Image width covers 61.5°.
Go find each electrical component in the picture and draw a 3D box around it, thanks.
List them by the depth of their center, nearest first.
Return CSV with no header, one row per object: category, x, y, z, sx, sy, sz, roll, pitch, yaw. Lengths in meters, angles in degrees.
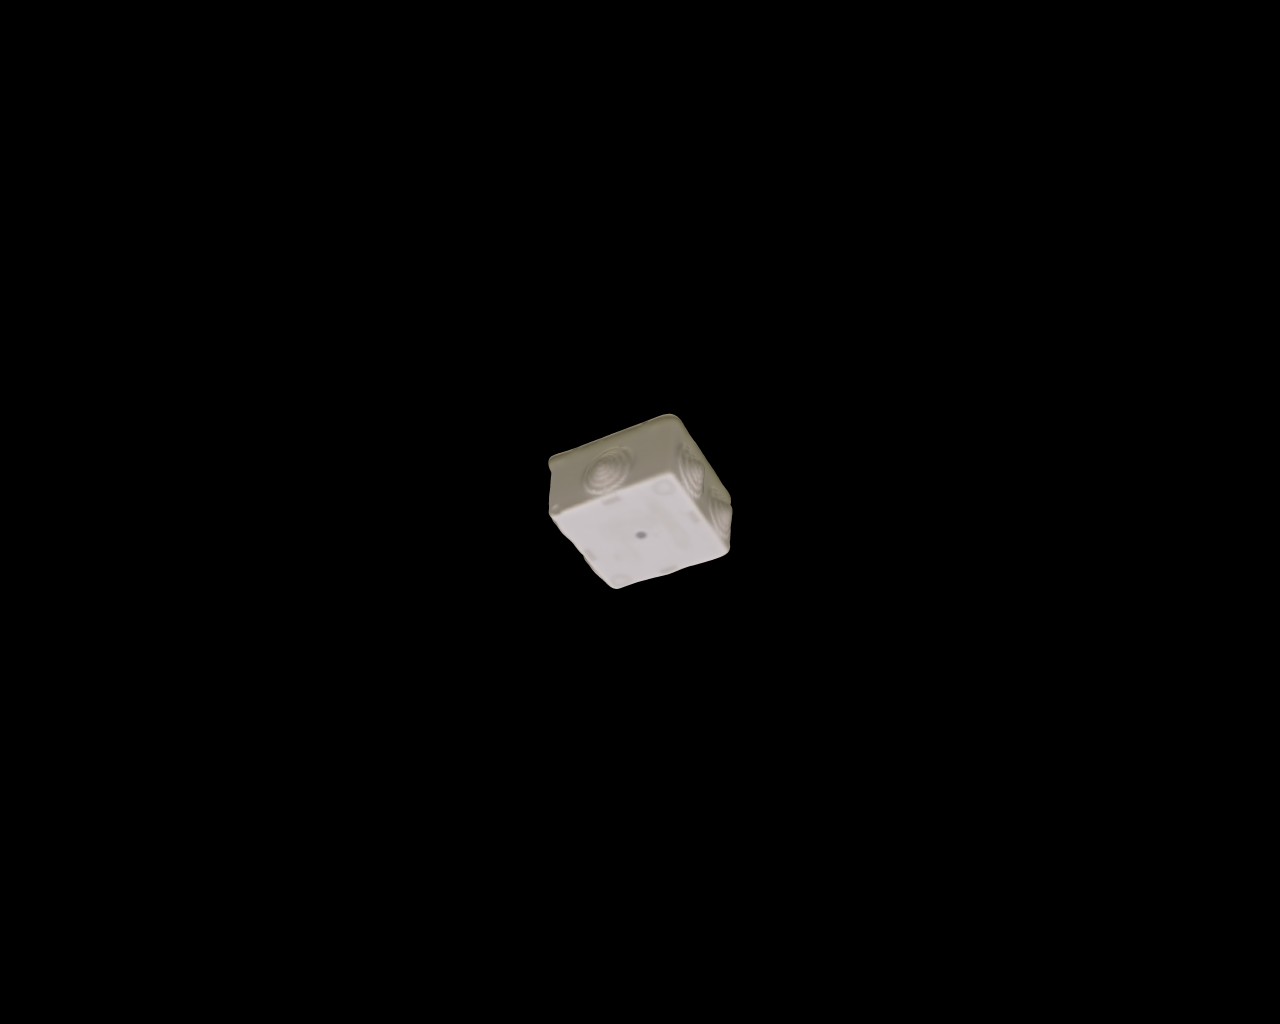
electrical component,0.001,-0.003,0.650,0.099,0.048,0.099,-19,-46,19
